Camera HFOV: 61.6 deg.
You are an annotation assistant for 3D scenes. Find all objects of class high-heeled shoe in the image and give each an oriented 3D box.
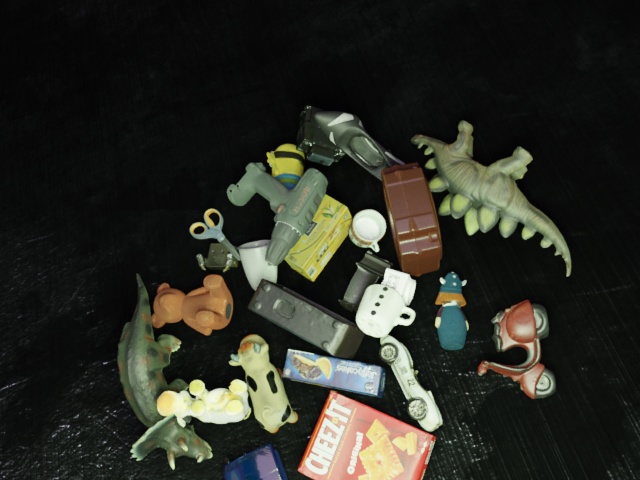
[{"bbox_3d":[0.094,-0.193,1.202,0.086,0.248,0.145,-51,30,37],"label":"high-heeled shoe"}]

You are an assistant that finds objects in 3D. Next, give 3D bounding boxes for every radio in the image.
[{"bbox_3d":[-0.029,0.161,1.109,0.230,0.131,0.073,24,85,23],"label":"radio"}]

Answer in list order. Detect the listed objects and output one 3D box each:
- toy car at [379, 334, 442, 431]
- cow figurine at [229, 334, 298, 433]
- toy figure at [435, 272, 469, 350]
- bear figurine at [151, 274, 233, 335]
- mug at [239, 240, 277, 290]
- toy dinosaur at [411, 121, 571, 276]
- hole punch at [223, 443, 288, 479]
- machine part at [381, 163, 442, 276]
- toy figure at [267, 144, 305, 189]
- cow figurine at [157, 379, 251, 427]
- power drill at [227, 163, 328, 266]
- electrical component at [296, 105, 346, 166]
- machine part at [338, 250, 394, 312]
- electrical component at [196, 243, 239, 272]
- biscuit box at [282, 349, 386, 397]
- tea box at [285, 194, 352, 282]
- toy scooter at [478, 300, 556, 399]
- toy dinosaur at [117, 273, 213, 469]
[{"bbox_3d":[0.173,0.272,1.042,0.056,0.073,0.202,-29,63,6],"label":"toy car"},{"bbox_3d":[-0.118,0.284,1.088,0.085,0.127,0.195,-22,66,2],"label":"cow figurine"},{"bbox_3d":[0.263,0.141,1.082,0.058,0.064,0.154,-25,51,45],"label":"toy figure"},{"bbox_3d":[-0.299,0.141,1.200,0.196,0.131,0.120,7,68,12],"label":"bear figurine"},{"bbox_3d":[-0.140,0.059,1.210,0.081,0.110,0.107,-13,100,-27],"label":"mug"},{"bbox_3d":[0.357,-0.107,1.141,0.198,0.105,0.472,-51,55,0],"label":"toy dinosaur"},{"bbox_3d":[-0.118,0.458,1.016,0.116,0.092,0.142,-19,66,-15],"label":"hole punch"},{"bbox_3d":[0.188,-0.040,1.099,0.087,0.201,0.201,-12,65,7],"label":"machine part"},{"bbox_3d":[-0.076,-0.145,1.286,0.089,0.082,0.180,-7,61,0],"label":"toy figure"},{"bbox_3d":[-0.219,0.315,1.024,0.167,0.098,0.068,-1,53,1],"label":"cow figurine"},{"bbox_3d":[-0.105,-0.075,1.167,0.208,0.085,0.232,27,75,36],"label":"power drill"},{"bbox_3d":[0.006,-0.245,1.288,0.115,0.058,0.134,11,66,-20],"label":"electrical component"},{"bbox_3d":[0.098,0.093,1.160,0.084,0.039,0.139,31,77,19],"label":"machine part"},{"bbox_3d":[-0.238,0.042,1.268,0.102,0.045,0.078,5,71,17],"label":"electrical component"},{"bbox_3d":[0.030,0.270,1.088,0.203,0.062,0.059,6,71,18],"label":"biscuit box"},{"bbox_3d":[-0.002,-0.004,1.194,0.068,0.098,0.169,31,77,23],"label":"tea box"},{"bbox_3d":[0.366,0.205,1.020,0.135,0.075,0.184,-4,71,15],"label":"toy scooter"},{"bbox_3d":[-0.349,0.273,1.089,0.131,0.192,0.404,-20,92,-5],"label":"toy dinosaur"}]
